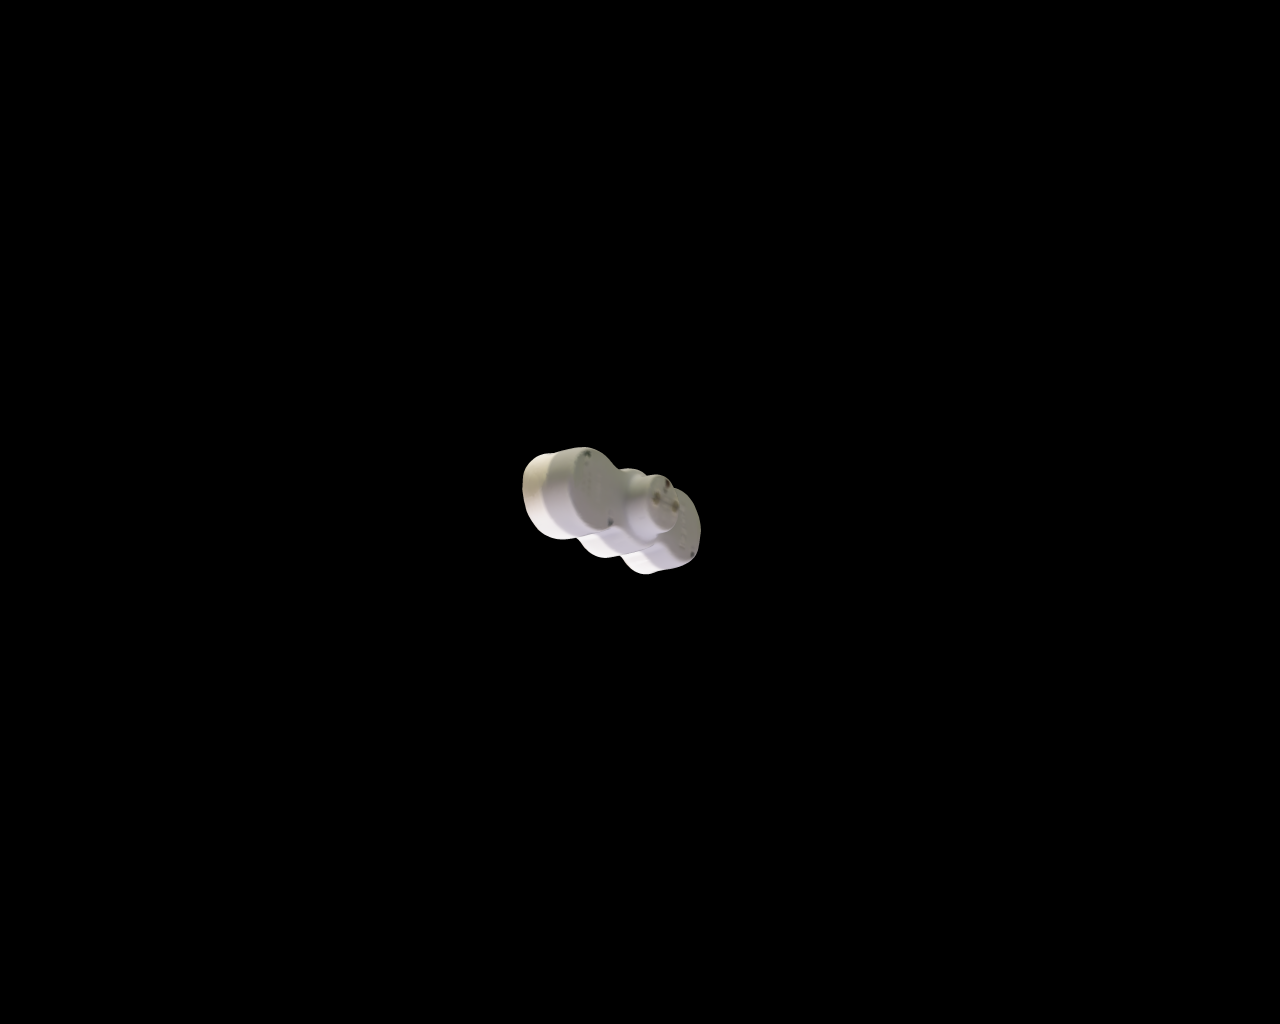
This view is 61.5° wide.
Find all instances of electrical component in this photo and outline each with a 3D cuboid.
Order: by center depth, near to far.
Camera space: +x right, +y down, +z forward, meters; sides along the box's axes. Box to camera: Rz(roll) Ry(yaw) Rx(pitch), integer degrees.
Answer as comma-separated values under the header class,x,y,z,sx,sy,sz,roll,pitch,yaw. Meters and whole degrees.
class,x,y,z,sx,sy,sz,roll,pitch,yaw
electrical component,0.001,-0.003,0.650,0.073,0.052,0.138,-14,-24,33
